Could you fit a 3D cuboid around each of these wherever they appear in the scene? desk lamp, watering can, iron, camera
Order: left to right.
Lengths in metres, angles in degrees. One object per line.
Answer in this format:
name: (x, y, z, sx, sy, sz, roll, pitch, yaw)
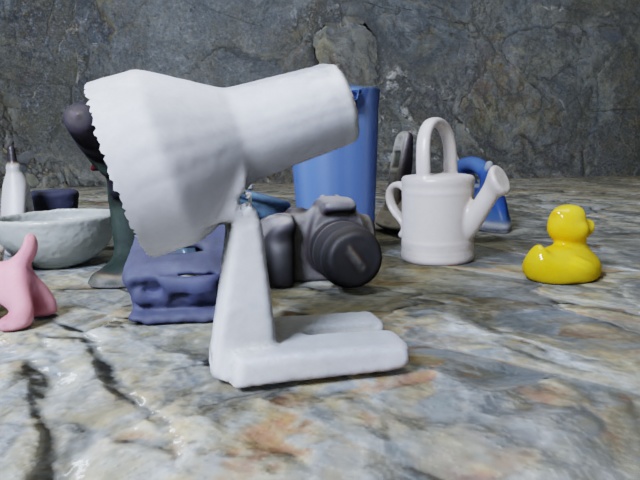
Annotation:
desk lamp: (-0.049, -0.014, 0.404, 0.203, 0.213, 0.117, -3, 9, -12)
camera: (0.006, 0.002, 0.653, 0.143, 0.101, 0.136, -3, 9, -13)
watering can: (0.168, -0.068, 0.778, 0.172, 0.194, 0.101, 2, 10, 19)
iron: (0.309, -0.100, 1.128, 0.119, 0.141, 0.258, -3, 9, -10)

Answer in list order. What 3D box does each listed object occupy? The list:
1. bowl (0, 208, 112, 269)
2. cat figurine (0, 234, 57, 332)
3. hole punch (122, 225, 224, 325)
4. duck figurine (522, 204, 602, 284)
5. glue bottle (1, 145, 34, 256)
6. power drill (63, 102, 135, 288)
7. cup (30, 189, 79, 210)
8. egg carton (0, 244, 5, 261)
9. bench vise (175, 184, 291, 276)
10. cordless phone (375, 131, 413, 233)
bowl: (-0.370, -0.001, 0.811, 0.167, 0.075, 0.167, -1, 9, 0)
cat figurine: (-0.320, 0.021, 0.531, 0.127, 0.118, 0.067, -1, 9, 1)
hole punch: (-0.129, 0.026, 0.554, 0.108, 0.091, 0.101, -2, 9, -5)
duck figurine: (0.280, 0.002, 0.660, 0.105, 0.086, 0.077, -7, 10, -30)
glue bottle: (-0.484, -0.064, 0.917, 0.037, 0.173, 0.078, -3, 9, -11)
power drill: (-0.241, -0.053, 0.693, 0.075, 0.208, 0.229, -2, 9, -3)
cup: (-0.477, -0.044, 1.041, 0.091, 0.095, 0.118, 0, 9, 6)
egg carton: (-0.450, 0.028, 0.661, 0.151, 0.069, 0.107, -5, 10, -24)
bench vise: (-0.120, -0.069, 0.743, 0.121, 0.220, 0.208, 5, 11, 33)
cordless phone: (0.160, -0.104, 1.036, 0.094, 0.185, 0.147, -5, 10, -19)
